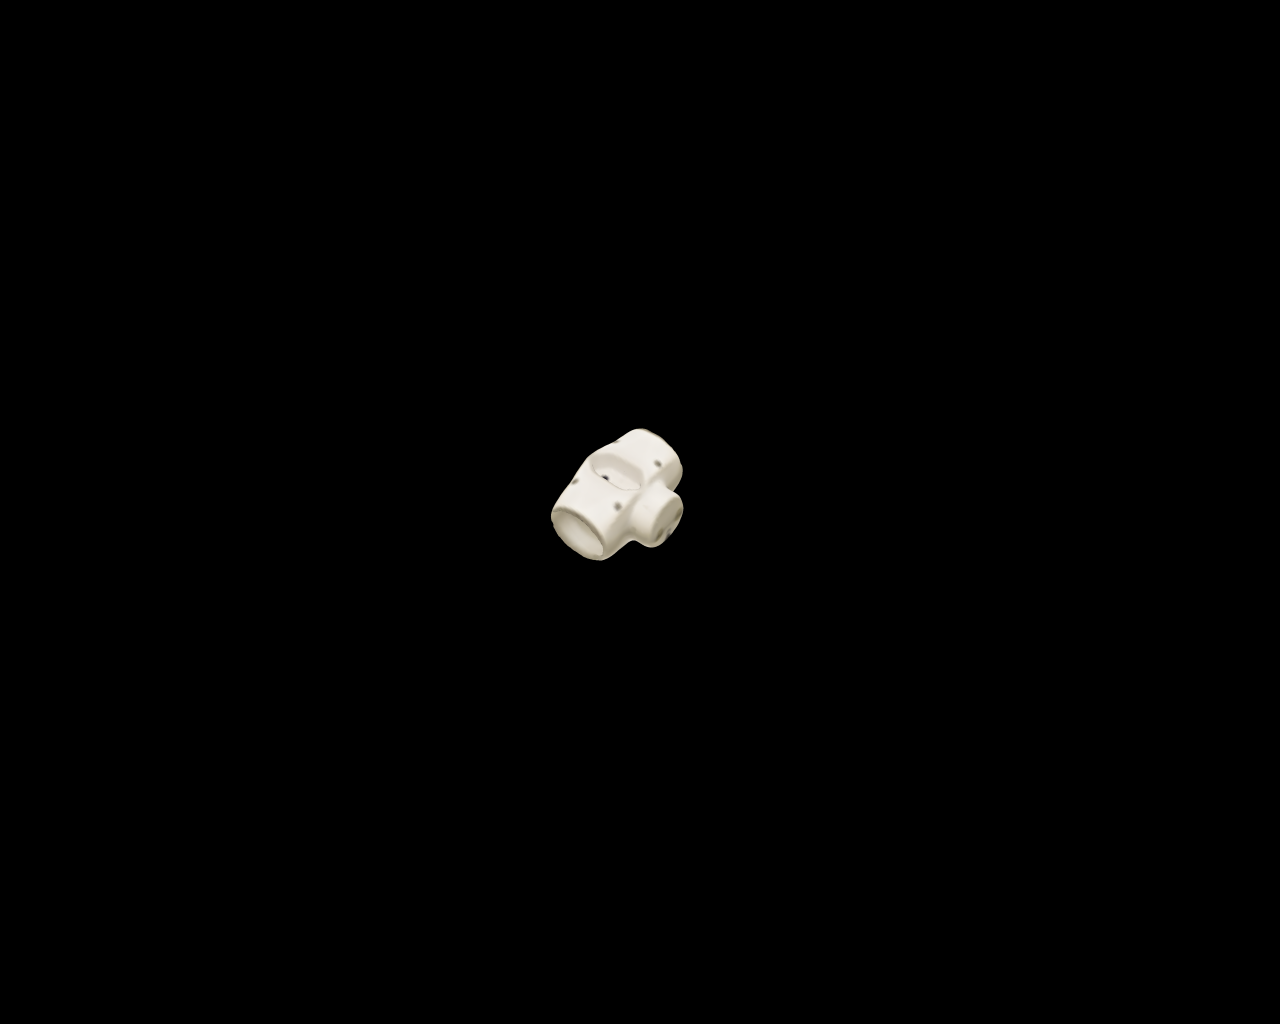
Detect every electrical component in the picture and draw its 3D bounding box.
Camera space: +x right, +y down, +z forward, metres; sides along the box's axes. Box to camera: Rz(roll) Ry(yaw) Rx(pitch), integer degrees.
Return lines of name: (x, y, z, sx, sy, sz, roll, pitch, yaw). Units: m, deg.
electrical component: (0.001, -0.003, 0.650, 0.079, 0.077, 0.043, 32, -32, 22)
